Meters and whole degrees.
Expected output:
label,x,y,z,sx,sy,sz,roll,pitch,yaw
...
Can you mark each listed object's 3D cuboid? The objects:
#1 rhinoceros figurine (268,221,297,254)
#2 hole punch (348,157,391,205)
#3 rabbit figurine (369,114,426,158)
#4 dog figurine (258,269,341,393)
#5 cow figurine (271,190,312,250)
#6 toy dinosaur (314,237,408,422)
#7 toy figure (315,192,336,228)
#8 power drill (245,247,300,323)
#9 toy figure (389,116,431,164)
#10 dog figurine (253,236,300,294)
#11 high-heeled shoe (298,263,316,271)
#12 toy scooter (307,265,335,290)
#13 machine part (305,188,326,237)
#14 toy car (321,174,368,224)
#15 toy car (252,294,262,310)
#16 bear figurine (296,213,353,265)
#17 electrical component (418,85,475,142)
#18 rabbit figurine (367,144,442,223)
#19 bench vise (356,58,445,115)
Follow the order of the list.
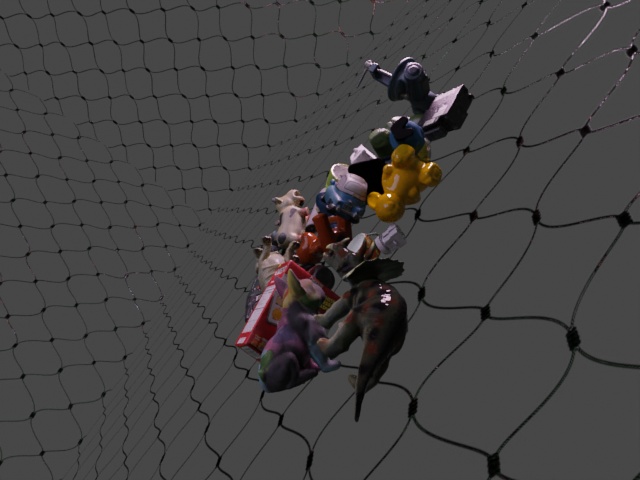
label,x,y,z,sx,sy,sz,roll,pitch,yaw
rhinoceros figurine,-0.100,-0.016,1.738,0.190,0.112,0.073,-27,57,27
hole punch,0.146,-0.153,1.367,0.142,0.115,0.092,-8,13,34
rabbit figurine,0.230,-0.278,1.459,0.170,0.121,0.159,-27,17,14
dog figurine,-0.060,0.173,1.072,0.191,0.219,0.108,-14,-11,-30
cow figurine,-0.090,-0.063,1.636,0.127,0.085,0.195,0,65,18
toy dinosaur,0.094,0.136,0.962,0.192,0.131,0.405,-49,24,13
toy figure,0.031,-0.065,1.527,0.064,0.057,0.154,-24,64,14
power drill,-0.145,0.132,1.627,0.207,0.086,0.232,-53,13,23
toy figure,0.209,-0.227,1.277,0.089,0.180,0.082,1,77,27
dog figurine,-0.118,0.110,1.341,0.172,0.121,0.190,97,178,-61
high-heeled shoe,-0.095,0.174,1.415,0.248,0.086,0.145,-47,24,23
toy scooter,-0.038,0.148,1.324,0.135,0.075,0.184,-26,36,57
machine part,0.014,-0.078,1.618,0.079,0.079,0.243,-35,24,43
toy car,0.068,-0.109,1.301,0.162,0.109,0.103,-90,25,-75
toy car,-0.124,0.221,1.322,0.056,0.073,0.202,-21,46,6
bear figurine,-0.002,0.000,1.429,0.120,0.132,0.196,-14,1,-36
electrical component,0.311,-0.310,1.345,0.134,0.058,0.115,-58,21,-19
rabbit figurine,0.169,-0.107,1.216,0.162,0.122,0.173,-35,23,57
bench vise,0.227,-0.423,1.475,0.129,0.241,0.223,-58,-25,5
